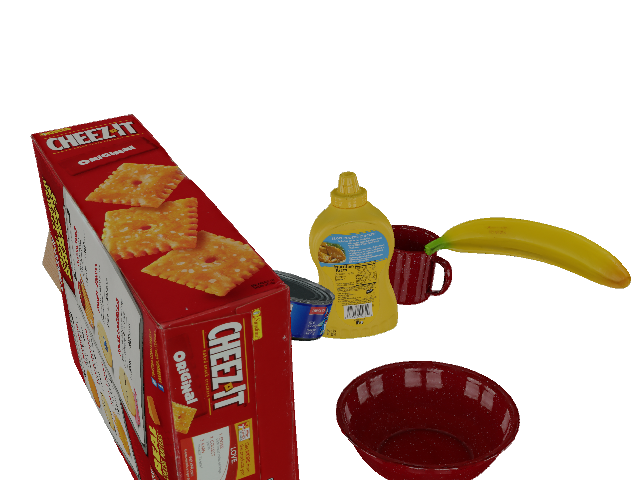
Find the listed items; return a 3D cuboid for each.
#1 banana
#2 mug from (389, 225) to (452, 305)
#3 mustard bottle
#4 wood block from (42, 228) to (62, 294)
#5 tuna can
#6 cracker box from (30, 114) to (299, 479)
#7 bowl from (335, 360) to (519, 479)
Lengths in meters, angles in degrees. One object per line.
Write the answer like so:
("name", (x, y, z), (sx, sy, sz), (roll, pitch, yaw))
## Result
("banana", (0.205, 0.010, 1.038), (0.198, 0.037, 0.069), (8, 47, 22))
("mug", (0.122, 0.037, 1.425), (0.117, 0.081, 0.093), (18, 26, 28))
("mustard bottle", (0.036, 0.015, 1.208), (0.096, 0.192, 0.058), (-6, 24, -4))
("wood block", (-0.196, 0.043, 1.078), (0.090, 0.091, 0.206), (-4, 35, -37))
("tuna can", (-0.034, 0.048, 0.827), (0.086, 0.034, 0.086), (15, 9, -3))
("cracker box", (-0.086, 0.047, 0.580), (0.072, 0.164, 0.214), (-16, 34, -22))
("bowl", (0.094, 0.173, 0.952), (0.162, 0.055, 0.162), (-1, 27, 0))
